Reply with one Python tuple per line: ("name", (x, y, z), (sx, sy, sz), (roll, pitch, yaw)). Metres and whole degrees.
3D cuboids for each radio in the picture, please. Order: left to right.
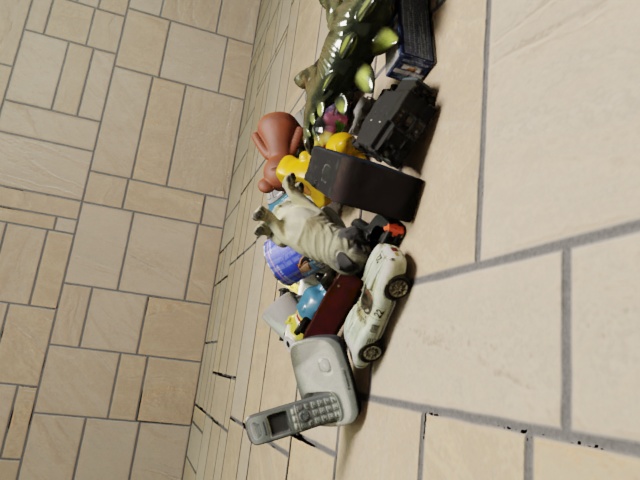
("radio", (0.060, -0.098, 0.882), (0.230, 0.131, 0.073), (-137, 61, -70))

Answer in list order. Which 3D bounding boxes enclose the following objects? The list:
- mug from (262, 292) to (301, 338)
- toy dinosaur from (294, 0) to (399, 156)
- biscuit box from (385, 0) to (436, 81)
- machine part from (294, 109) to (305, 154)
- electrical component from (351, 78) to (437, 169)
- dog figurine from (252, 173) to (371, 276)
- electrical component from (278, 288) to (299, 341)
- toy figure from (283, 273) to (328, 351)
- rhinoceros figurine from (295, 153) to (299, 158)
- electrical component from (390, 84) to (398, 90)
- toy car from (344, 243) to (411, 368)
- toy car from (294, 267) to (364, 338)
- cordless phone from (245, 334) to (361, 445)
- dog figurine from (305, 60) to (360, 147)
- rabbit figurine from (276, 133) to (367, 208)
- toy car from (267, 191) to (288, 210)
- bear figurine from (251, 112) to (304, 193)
("mug", (-0.052, 0.171, 1.147), (0.107, 0.109, 0.080), (50, 148, 14))
("toy dinosaur", (0.061, -0.344, 0.891), (0.199, 0.105, 0.470), (-113, 39, -52))
("biscuit box", (0.145, -0.354, 0.890), (0.059, 0.063, 0.203), (128, 149, -58))
("machine part", (-0.025, -0.266, 1.362), (0.243, 0.079, 0.079), (-105, 30, -53))
("electrical component", (0.116, -0.185, 0.831), (0.134, 0.058, 0.115), (-58, 22, 5))
("dog figurine", (-0.004, 0.000, 0.899), (0.121, 0.191, 0.172), (-51, -9, 0))
("electrical component", (-0.067, 0.172, 1.222), (0.048, 0.075, 0.119), (157, 127, -70))
("toy figure", (-0.009, 0.153, 1.039), (0.082, 0.089, 0.180), (-85, 21, -67))
("rhinoceros figurine", (-0.047, -0.182, 1.402), (0.190, 0.073, 0.112), (-115, 29, -60))
("electrical component", (0.120, -0.228, 0.960), (0.063, 0.021, 0.094), (178, 102, -73))
("toy car", (0.081, 0.102, 0.816), (0.074, 0.056, 0.201), (-113, 38, -61))
("toy car", (0.023, 0.125, 0.936), (0.053, 0.089, 0.202), (-40, -20, -52))
("cordless phone", (-0.038, 0.236, 0.852), (0.089, 0.184, 0.146), (177, 78, -79))
("dog figurine", (0.026, -0.266, 1.158), (0.191, 0.108, 0.219), (145, 130, -63))
("rabbit figurine", (0.020, -0.157, 1.066), (0.173, 0.121, 0.162), (-50, 20, -29))
("toy car", (-0.070, -0.114, 1.268), (0.162, 0.103, 0.109), (-35, 12, 5))
("bear figurine", (-0.082, -0.181, 1.196), (0.132, 0.120, 0.196), (66, -166, -71))
